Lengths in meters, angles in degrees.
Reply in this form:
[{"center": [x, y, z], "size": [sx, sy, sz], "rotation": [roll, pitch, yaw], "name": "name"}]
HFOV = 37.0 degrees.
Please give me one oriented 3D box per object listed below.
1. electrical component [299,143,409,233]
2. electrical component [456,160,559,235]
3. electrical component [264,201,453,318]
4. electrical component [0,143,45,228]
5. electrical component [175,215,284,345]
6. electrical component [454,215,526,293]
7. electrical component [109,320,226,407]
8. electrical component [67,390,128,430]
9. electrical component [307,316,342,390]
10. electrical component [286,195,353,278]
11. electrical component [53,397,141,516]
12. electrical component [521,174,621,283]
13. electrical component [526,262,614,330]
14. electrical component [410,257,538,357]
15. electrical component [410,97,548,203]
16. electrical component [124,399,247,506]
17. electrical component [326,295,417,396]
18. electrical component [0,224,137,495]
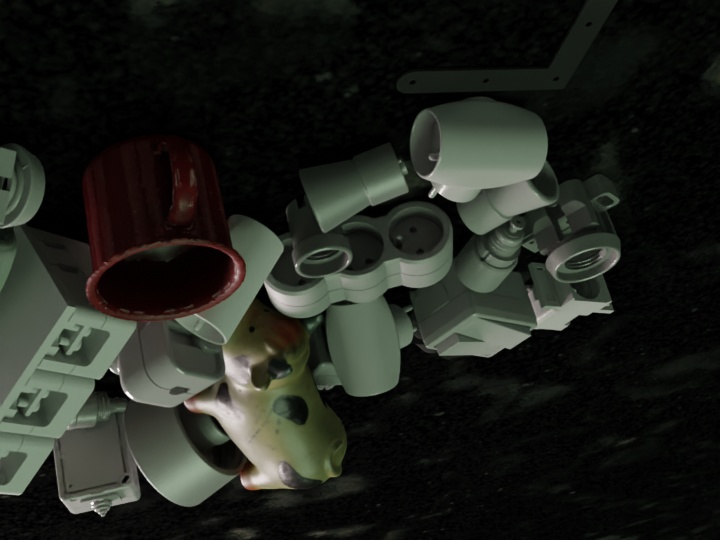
[{"center": [-0.002, -0.056, 0.694], "size": [0.065, 0.044, 0.044], "rotation": [-21, 152, 2], "name": "electrical component"}, {"center": [0.100, -0.052, 0.752], "size": [0.065, 0.044, 0.044], "rotation": [-31, 149, 36], "name": "electrical component"}, {"center": [0.000, 0.000, 0.784], "size": [0.138, 0.052, 0.073], "rotation": [-14, 152, -3], "name": "electrical component"}, {"center": [-0.208, -0.049, 0.588], "size": [0.048, 0.066, 0.055], "rotation": [8, 178, 36], "name": "electrical component"}, {"center": [-0.103, -0.004, 0.713], "size": [0.079, 0.077, 0.043], "rotation": [33, 157, -8], "name": "electrical component"}, {"center": [0.103, -0.015, 0.821], "size": [0.040, 0.040, 0.078], "rotation": [-1, 149, -25], "name": "electrical component"}, {"center": [-0.138, 0.044, 0.747], "size": [0.059, 0.095, 0.054], "rotation": [-32, 149, 28], "name": "electrical component"}, {"center": [-0.225, 0.114, 0.899], "size": [0.061, 0.035, 0.035], "rotation": [0, 149, -32], "name": "electrical component"}, {"center": [-0.026, 0.078, 0.918], "size": [0.066, 0.047, 0.076], "rotation": [4, 147, -32], "name": "electrical component"}, {"center": [-0.029, -0.024, 0.732], "size": [0.040, 0.046, 0.040], "rotation": [-12, 152, -6], "name": "electrical component"}, {"center": [-0.227, 0.168, 0.929], "size": [0.062, 0.096, 0.061], "rotation": [-11, 155, -8], "name": "electrical component"}, {"center": [0.162, -0.027, 0.811], "size": [0.078, 0.057, 0.058], "rotation": [-31, 148, 27], "name": "electrical component"}, {"center": [0.173, 0.022, 0.923], "size": [0.081, 0.042, 0.064], "rotation": [6, 147, -33], "name": "electrical component"}, {"center": [0.100, 0.037, 0.891], "size": [0.096, 0.061, 0.062], "rotation": [11, 142, -40], "name": "electrical component"}, {"center": [0.069, -0.071, 0.698], "size": [0.077, 0.044, 0.079], "rotation": [-2, 149, -24], "name": "electrical component"}, {"center": [-0.140, 0.138, 0.912], "size": [0.060, 0.108, 0.108], "rotation": [-32, 148, 17], "name": "electrical component"}, {"center": [0.016, 0.051, 0.864], "size": [0.079, 0.077, 0.043], "rotation": [-23, -161, -38], "name": "electrical component"}, {"center": [-0.216, 0.059, 0.690], "size": [0.062, 0.089, 0.150], "rotation": [20, 112, -49], "name": "electrical component"}]
